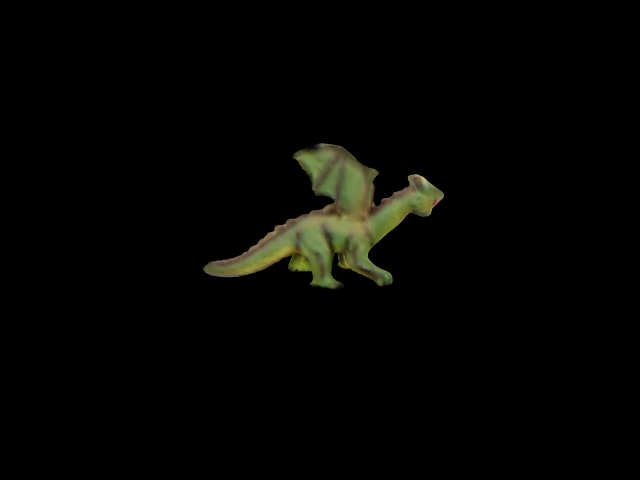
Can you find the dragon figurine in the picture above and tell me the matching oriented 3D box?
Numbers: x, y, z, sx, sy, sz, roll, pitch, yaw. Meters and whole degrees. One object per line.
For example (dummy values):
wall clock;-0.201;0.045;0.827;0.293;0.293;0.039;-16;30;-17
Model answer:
dragon figurine;0.003;-0.043;0.850;0.410;0.239;0.124;-1;20;-2
